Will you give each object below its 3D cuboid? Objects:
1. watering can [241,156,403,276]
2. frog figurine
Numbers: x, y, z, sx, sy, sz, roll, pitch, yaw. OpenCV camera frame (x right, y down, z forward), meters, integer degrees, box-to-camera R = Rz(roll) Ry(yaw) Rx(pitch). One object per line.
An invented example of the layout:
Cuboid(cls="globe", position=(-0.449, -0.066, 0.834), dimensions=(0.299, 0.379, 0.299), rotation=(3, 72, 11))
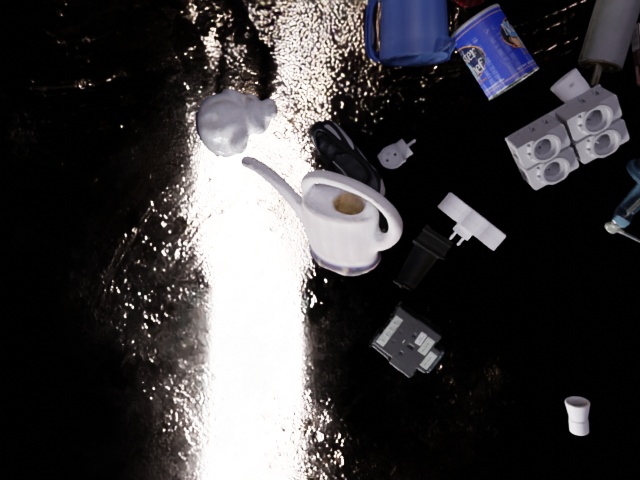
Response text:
Cuboid(cls="watering can", position=(0.003, -0.051, 1.012), dimensions=(0.350, 0.106, 0.219), rotation=(20, 140, 27))
Cuboid(cls="frog figurine", position=(-0.168, -0.243, 1.056), dimensions=(0.159, 0.121, 0.139), rotation=(-7, 75, 23))
